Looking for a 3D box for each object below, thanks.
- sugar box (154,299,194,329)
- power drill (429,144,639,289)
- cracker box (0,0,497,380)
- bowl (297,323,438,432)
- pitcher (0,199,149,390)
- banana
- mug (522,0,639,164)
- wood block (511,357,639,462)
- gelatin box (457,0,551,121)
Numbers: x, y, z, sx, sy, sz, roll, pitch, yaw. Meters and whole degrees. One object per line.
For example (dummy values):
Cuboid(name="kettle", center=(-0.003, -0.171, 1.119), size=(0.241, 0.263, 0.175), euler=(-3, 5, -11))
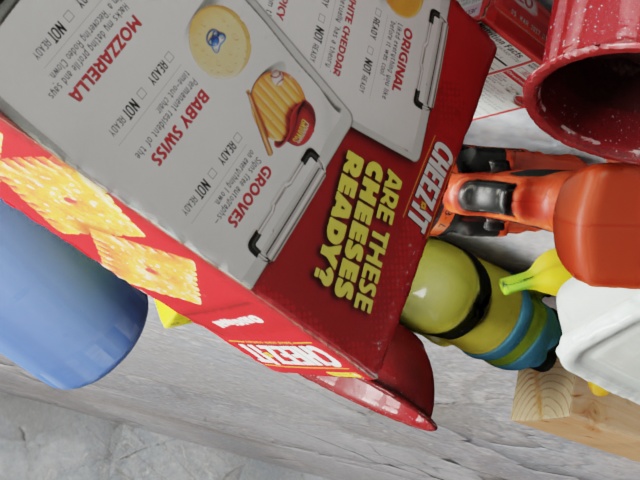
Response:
Cuboid(name="sugar box", center=(-0.079, -0.014, 0.682), size=(0.048, 0.093, 0.176), euler=(-16, 164, -22))
Cuboid(name="power drill", center=(0.100, -0.020, 0.531), size=(0.184, 0.057, 0.188), euler=(-1, -170, -25))
Cuboid(name="cracker box", center=(-0.042, -0.067, 0.400), size=(0.213, 0.164, 0.072), euler=(37, 154, -33))
Cuboid(name="bowl", center=(0.024, 0.082, 0.788), size=(0.162, 0.055, 0.162), euler=(26, 167, 6))
Cuboid(name="pitcher", center=(-0.222, -0.003, 0.756), size=(0.149, 0.145, 0.242), euler=(3, 146, 39))
Cuboid(name="banana", center=(0.200, 0.056, 0.799), size=(0.070, 0.037, 0.197), euler=(-31, 135, 16))
Cuboid(name="mug", center=(0.129, -0.080, 0.416), size=(0.093, 0.081, 0.117), euler=(13, 162, 1))
Cuboid(name="wood block", center=(0.289, 0.148, 0.969), size=(0.205, 0.091, 0.090), euler=(20, 161, -19))
Cuboid(name="gelatin box", center=(0.072, -0.090, 0.512), size=(0.073, 0.030, 0.089), euler=(28, 157, -34))
